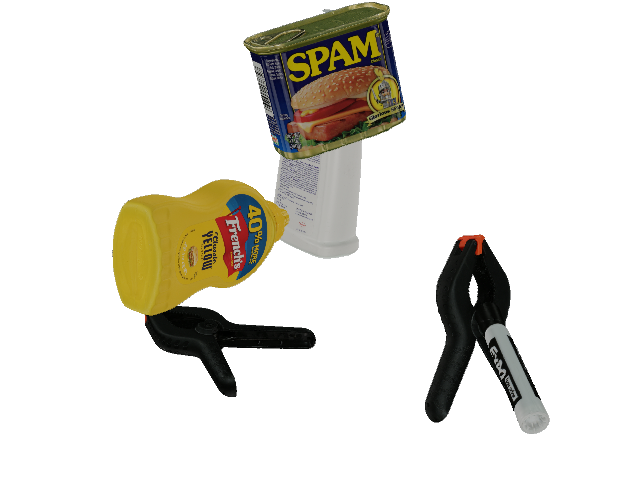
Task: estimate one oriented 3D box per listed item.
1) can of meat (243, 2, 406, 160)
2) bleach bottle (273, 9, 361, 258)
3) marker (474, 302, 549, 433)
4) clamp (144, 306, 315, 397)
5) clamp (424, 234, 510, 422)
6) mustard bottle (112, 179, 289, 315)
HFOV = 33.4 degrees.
[{"bbox_3d":[0.006,-0.113,0.755,0.102,0.084,0.057,-20,23,-14],"label":"can of meat"},{"bbox_3d":[0.006,-0.115,1.132,0.067,0.251,0.103,-11,26,-43],"label":"bleach bottle"},{"bbox_3d":[0.125,0.081,0.710,0.020,0.020,0.121,0,33,-9],"label":"marker"},{"bbox_3d":[-0.133,0.120,1.259,0.210,0.036,0.164,14,24,24],"label":"clamp"},{"bbox_3d":[0.134,0.083,0.973,0.120,0.171,0.039,-13,3,-39],"label":"clamp"},{"bbox_3d":[-0.094,-0.003,0.935,0.058,0.096,0.191,13,19,35],"label":"mustard bottle"}]
